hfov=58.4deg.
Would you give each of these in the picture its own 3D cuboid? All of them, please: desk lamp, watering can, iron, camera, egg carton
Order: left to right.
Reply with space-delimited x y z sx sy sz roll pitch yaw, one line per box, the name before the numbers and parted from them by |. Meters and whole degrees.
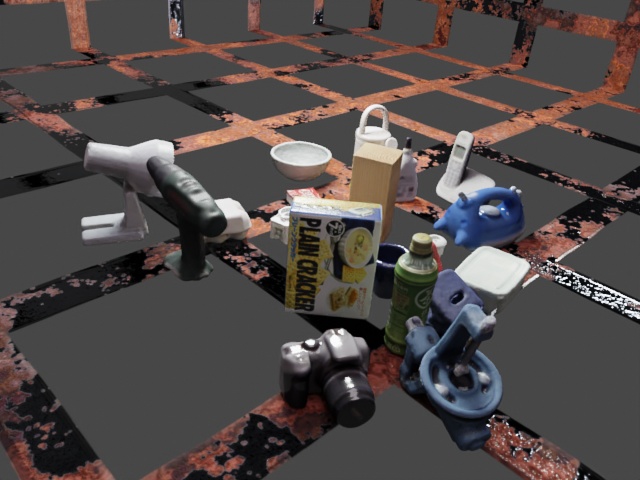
desk lamp | -0.409 -0.108 1.213 0.204 0.214 0.117 -8 33 -21
egg carton | -0.232 -0.039 1.264 0.151 0.069 0.107 -10 34 -24
camera | 0.019 0.207 0.859 0.143 0.101 0.136 -5 32 -16
watering can | 0.155 -0.281 1.605 0.172 0.194 0.101 26 37 31
iron | 0.398 -0.066 1.332 0.259 0.141 0.118 -13 35 -27

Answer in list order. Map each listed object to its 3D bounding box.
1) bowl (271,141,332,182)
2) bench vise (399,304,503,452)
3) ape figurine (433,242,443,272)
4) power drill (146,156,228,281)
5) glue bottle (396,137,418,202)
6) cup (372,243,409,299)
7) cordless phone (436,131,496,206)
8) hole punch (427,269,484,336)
bowl | -0.053 -0.206 1.565 0.167 0.075 0.167 4 31 -2
bench vise | 0.180 0.168 0.831 0.122 0.220 0.206 -20 39 -35
ape figurine | 0.218 0.041 1.174 0.078 0.092 0.076 -17 37 -32
power drill | -0.265 -0.035 1.117 0.076 0.208 0.228 -24 41 -39
glue bottle | 0.218 -0.181 1.467 0.078 0.173 0.037 -3 32 -13
cup | 0.145 0.064 1.122 0.118 0.095 0.091 -8 33 -21
cordless phone | 0.384 -0.175 1.470 0.094 0.185 0.147 -22 40 -37
hole punch | 0.243 0.117 1.051 0.100 0.091 0.109 28 38 34
